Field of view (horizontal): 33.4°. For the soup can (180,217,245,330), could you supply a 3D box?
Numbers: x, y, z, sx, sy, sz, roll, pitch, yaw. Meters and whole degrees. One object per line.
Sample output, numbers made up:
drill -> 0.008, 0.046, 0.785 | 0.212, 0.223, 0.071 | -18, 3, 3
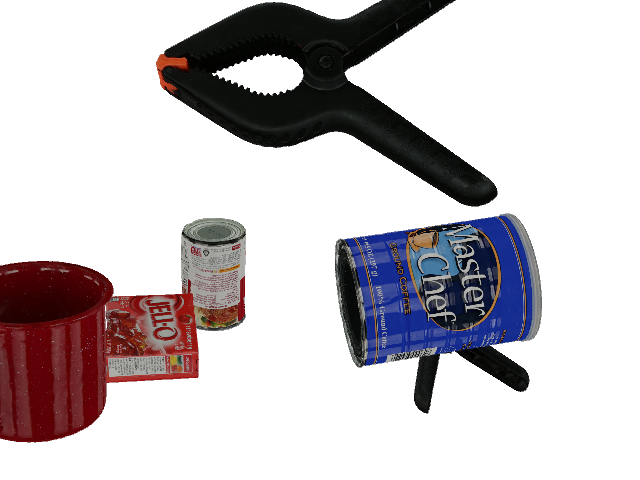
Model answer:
soup can -> -0.113, 0.035, 1.127 | 0.068, 0.102, 0.068 | 2, 23, -1

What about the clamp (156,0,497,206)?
clamp -> 0.009, -0.091, 0.643 | 0.210, 0.164, 0.036 | -5, -21, -4

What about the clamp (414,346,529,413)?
clamp -> 0.137, 0.101, 1.088 | 0.120, 0.171, 0.039 | 1, -45, -15

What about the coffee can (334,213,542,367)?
coffee can -> 0.090, 0.039, 0.841 | 0.140, 0.103, 0.103 | -8, 1, -7

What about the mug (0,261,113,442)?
mug -> -0.176, 0.071, 0.632 | 0.093, 0.081, 0.117 | 12, 24, 22

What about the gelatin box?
gelatin box -> -0.136, 0.076, 0.858 | 0.073, 0.030, 0.089 | -2, 29, -8
